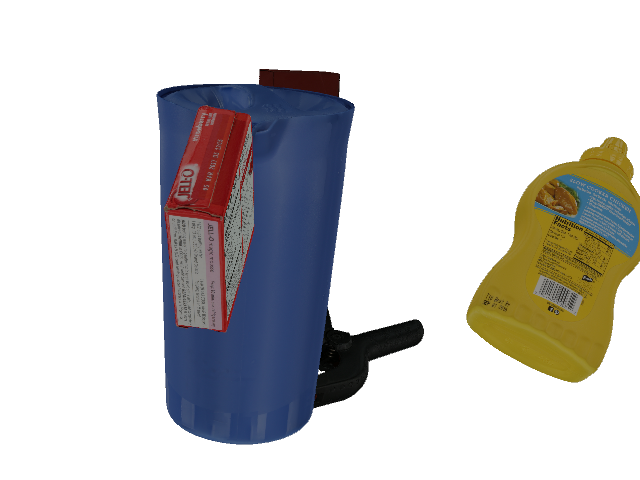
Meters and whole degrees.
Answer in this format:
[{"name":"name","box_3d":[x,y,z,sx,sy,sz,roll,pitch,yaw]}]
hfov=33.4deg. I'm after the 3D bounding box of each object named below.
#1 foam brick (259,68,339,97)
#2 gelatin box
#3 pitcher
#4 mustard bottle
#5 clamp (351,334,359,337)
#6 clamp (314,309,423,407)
[{"name":"foam brick","box_3d":[-0.023,-0.158,1.157,0.078,0.051,0.053,0,11,-18]},{"name":"gelatin box","box_3d":[-0.054,-0.010,0.532,0.030,0.073,0.089,7,-42,4]},{"name":"pitcher","box_3d":[-0.049,0.011,0.760,0.148,0.243,0.145,-8,21,-36]},{"name":"mustard bottle","box_3d":[0.184,0.001,0.774,0.096,0.191,0.058,28,-26,4]},{"name":"clamp","box_3d":[-0.044,0.127,1.141,0.165,0.036,0.209,13,25,12]},{"name":"clamp","box_3d":[0.006,0.092,0.958,0.120,0.039,0.171,20,29,27]}]
